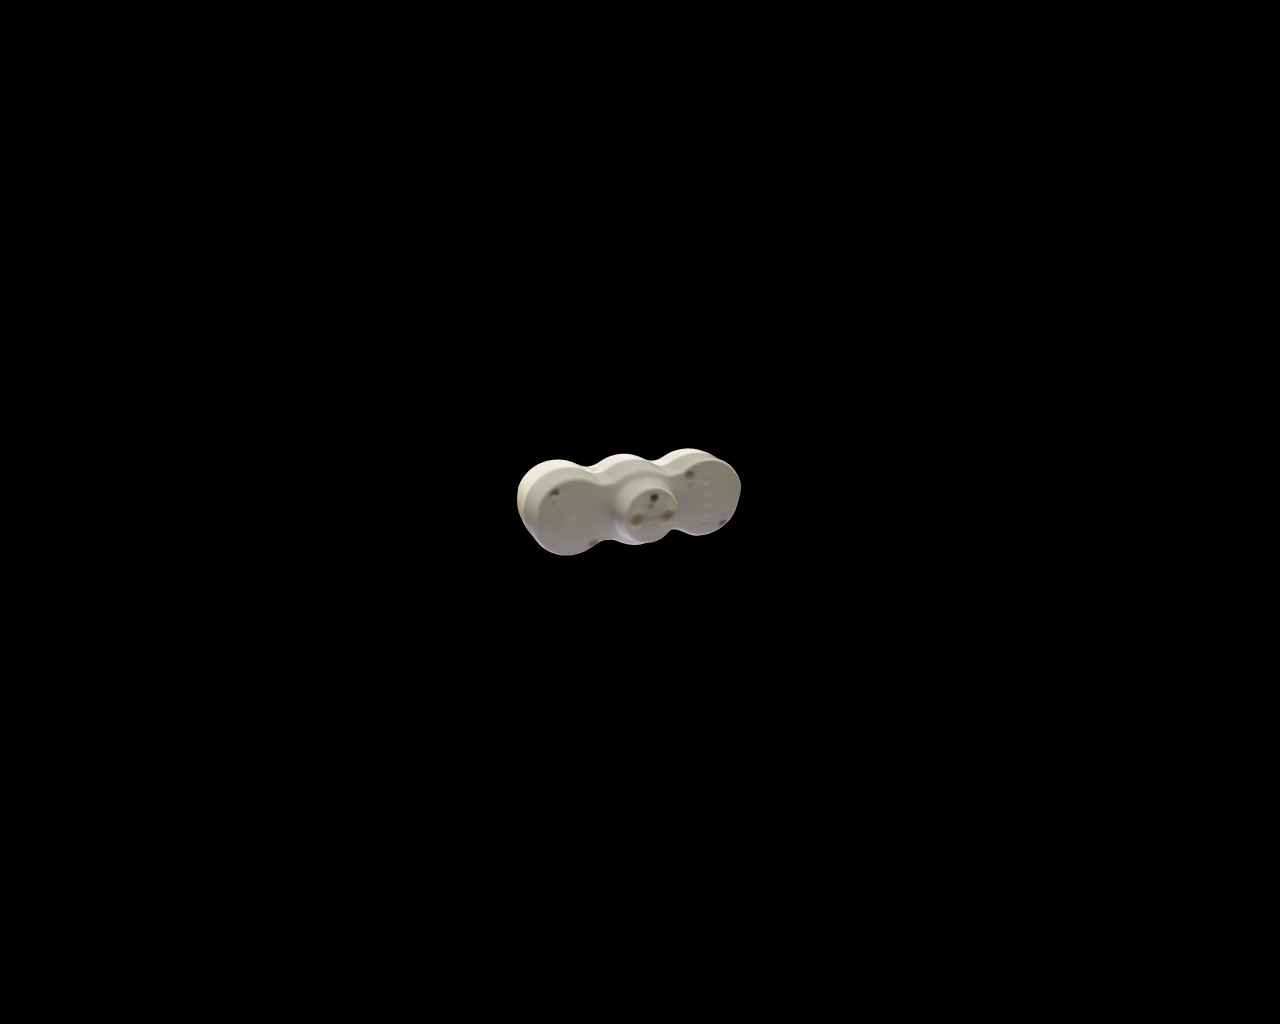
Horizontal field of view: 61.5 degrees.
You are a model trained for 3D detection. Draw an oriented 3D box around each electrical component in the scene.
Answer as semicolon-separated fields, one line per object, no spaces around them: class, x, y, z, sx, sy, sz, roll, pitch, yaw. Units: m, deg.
electrical component;0.001;-0.003;0.650;0.138;0.052;0.074;-7;20;-20
